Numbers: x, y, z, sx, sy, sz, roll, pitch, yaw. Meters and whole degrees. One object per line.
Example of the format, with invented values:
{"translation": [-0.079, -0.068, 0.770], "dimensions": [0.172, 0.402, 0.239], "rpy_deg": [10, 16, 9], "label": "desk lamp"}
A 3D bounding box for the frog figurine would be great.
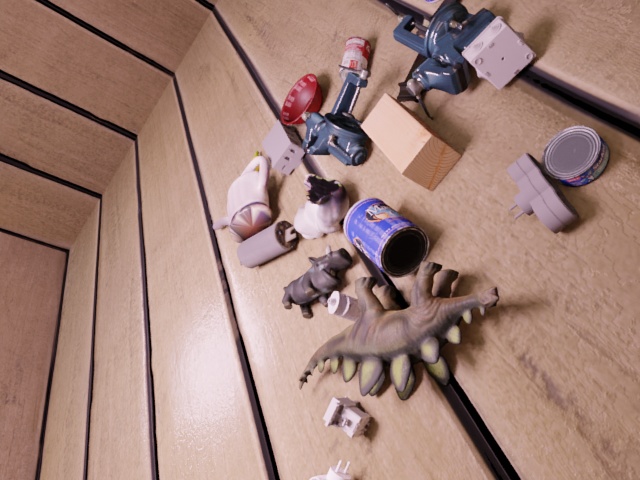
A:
{"translation": [0.004, -0.059, 1.177], "dimensions": [0.140, 0.123, 0.155], "rpy_deg": [-124, 28, -43], "label": "frog figurine"}

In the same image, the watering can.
{"translation": [-0.224, -0.081, 1.476], "dimensions": [0.341, 0.103, 0.230], "rpy_deg": [-52, 35, 35], "label": "watering can"}
